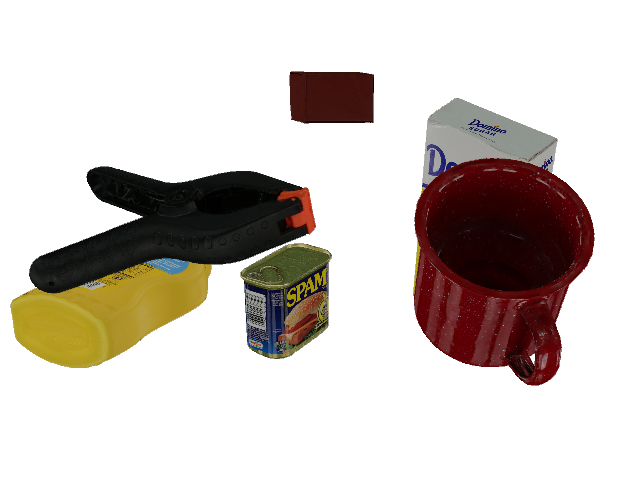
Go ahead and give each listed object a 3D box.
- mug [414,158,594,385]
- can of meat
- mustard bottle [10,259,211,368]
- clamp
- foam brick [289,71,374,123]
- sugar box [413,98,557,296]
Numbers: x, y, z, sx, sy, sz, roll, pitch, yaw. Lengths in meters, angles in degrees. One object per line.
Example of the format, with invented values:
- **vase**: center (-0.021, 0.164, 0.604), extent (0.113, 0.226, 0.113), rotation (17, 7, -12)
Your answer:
- **mug**: center (0.098, 0.025, 0.576), extent (0.093, 0.117, 0.081), rotation (-16, -35, -13)
- **can of meat**: center (-0.033, 0.061, 1.081), extent (0.058, 0.084, 0.101), rotation (15, 28, 32)
- **mustard bottle**: center (-0.146, 0.039, 0.851), extent (0.096, 0.058, 0.191), rotation (6, 20, 29)
- **clamp**: center (-0.092, -0.007, 0.654), extent (0.172, 0.039, 0.120), rotation (0, 42, 22)
- **foam brick**: center (0.012, -0.150, 1.117), extent (0.078, 0.051, 0.053), rotation (-3, 12, -18)
- **sugar box**: center (0.123, -0.013, 0.829), extent (0.093, 0.176, 0.048), rotation (28, 47, 32)
